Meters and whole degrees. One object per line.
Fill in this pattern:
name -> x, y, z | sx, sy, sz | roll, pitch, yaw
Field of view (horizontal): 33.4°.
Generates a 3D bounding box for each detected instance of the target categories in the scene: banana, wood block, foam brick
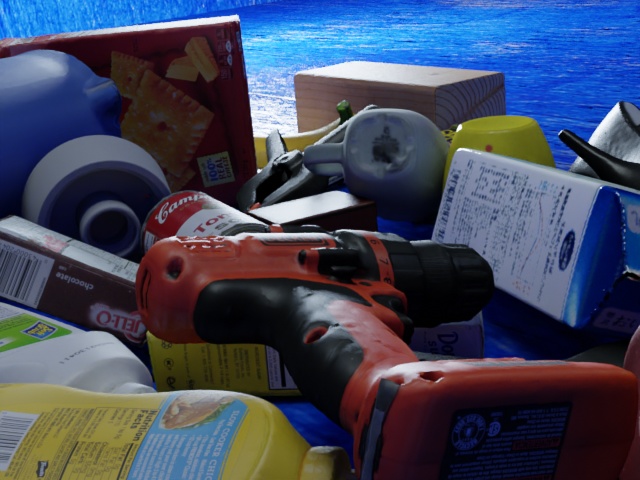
banana -> -0.019, -0.094, 1.023 | 0.198, 0.069, 0.037 | -12, 42, 47
wood block -> 0.073, -0.119, 1.035 | 0.090, 0.090, 0.206 | -17, 20, -35
foam brick -> -0.005, 0.001, 0.740 | 0.078, 0.051, 0.053 | -14, 18, -26

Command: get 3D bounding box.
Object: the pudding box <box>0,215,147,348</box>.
pudding box -> -0.149, 0.023, 0.643 | 0.113, 0.039, 0.090 | 23, 2, -7

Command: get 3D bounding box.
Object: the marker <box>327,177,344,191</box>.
marker -> 0.005, -0.053, 0.963 | 0.020, 0.020, 0.120 | 6, 21, 34

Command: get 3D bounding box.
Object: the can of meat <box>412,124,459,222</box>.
can of meat -> 0.096, -0.055, 0.879 | 0.083, 0.057, 0.102 | -15, 18, -18

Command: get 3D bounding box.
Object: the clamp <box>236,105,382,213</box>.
clamp -> -0.011, -0.059, 0.884 | 0.120, 0.039, 0.171 | -20, 28, 28

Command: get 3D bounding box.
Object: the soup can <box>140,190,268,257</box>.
soup can -> -0.070, 0.010, 0.706 | 0.068, 0.068, 0.102 | -15, 20, -26

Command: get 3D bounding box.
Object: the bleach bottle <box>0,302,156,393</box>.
bleach bottle -> -0.185, 0.071, 0.561 | 0.251, 0.068, 0.102 | 9, 24, 34

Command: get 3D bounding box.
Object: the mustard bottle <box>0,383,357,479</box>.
mustard bottle -> -0.064, 0.100, 0.425 | 0.192, 0.058, 0.096 | -1, 31, 14

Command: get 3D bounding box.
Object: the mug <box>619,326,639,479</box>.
mug -> 0.156, 0.060, 0.372 | 0.081, 0.117, 0.093 | 4, 41, 2

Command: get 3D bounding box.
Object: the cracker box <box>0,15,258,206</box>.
cracker box -> -0.167, -0.105, 0.943 | 0.213, 0.164, 0.072 | -6, 15, -1

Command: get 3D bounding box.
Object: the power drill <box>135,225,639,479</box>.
power drill -> 0.037, 0.043, 0.439 | 0.184, 0.057, 0.188 | -2, 17, -30

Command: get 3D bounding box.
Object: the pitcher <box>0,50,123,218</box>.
pitcher -> -0.266, -0.061, 0.789 | 0.145, 0.149, 0.242 | 24, 19, 11

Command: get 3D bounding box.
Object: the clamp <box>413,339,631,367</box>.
clamp -> 0.117, 0.082, 0.466 | 0.210, 0.036, 0.164 | -5, 21, 0

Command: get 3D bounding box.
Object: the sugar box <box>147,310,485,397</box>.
sugar box -> 0.001, 0.050, 0.593 | 0.176, 0.048, 0.093 | -5, 18, 7
